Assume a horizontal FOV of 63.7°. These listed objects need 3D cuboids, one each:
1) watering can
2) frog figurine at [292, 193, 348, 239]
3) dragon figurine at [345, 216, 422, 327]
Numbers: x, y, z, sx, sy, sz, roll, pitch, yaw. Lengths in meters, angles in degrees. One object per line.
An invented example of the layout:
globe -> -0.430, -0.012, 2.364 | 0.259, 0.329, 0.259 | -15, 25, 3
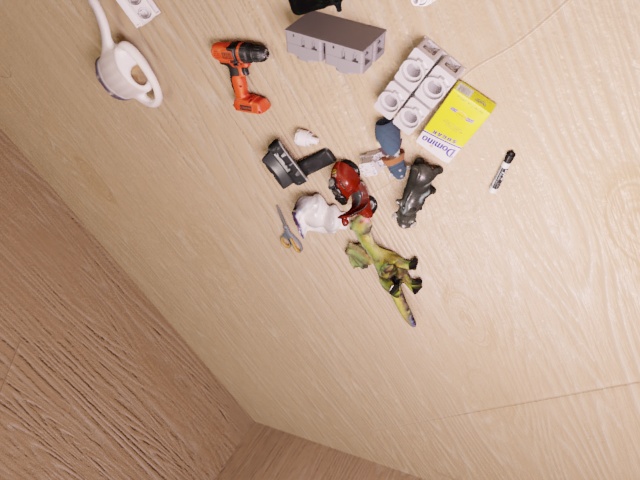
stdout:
watering can -> -0.608, -0.546, 1.553 | 0.224, 0.106, 0.342 | -3, 128, 45
frog figurine -> 0.005, -0.077, 1.535 | 0.159, 0.125, 0.134 | -12, 120, 5
dragon figurine -> 0.177, 0.088, 1.564 | 0.245, 0.123, 0.401 | 31, 147, 43
